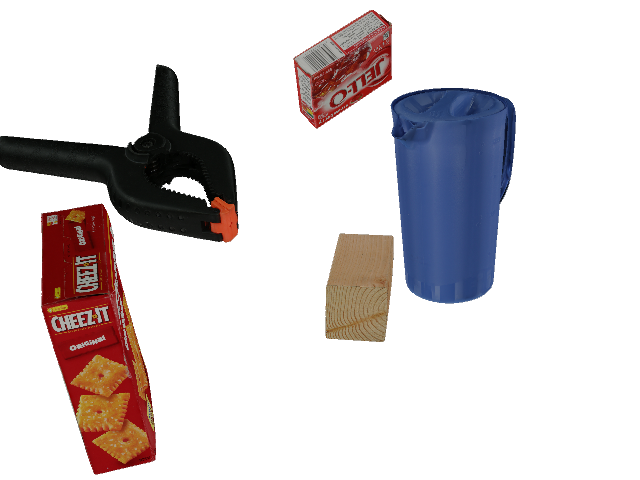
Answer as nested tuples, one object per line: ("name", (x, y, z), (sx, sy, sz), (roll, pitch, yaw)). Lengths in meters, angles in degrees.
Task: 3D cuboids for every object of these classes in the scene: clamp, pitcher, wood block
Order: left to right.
("clamp", (-0.123, -0.066, 0.806), (0.210, 0.036, 0.164), (29, 52, 33))
("wood block", (0.063, 0.069, 1.645), (0.091, 0.090, 0.206), (3, 22, 5))
("pitcher", (0.162, -0.056, 1.275), (0.149, 0.243, 0.145), (-1, 24, 5))

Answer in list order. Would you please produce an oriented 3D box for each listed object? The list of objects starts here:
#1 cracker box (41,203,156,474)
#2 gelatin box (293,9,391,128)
("cracker box", (-0.219, 0.096, 1.059), (0.072, 0.214, 0.164), (-11, 34, -8))
("gelatin box", (0.022, -0.148, 0.927), (0.089, 0.030, 0.073), (-34, -26, -15))
